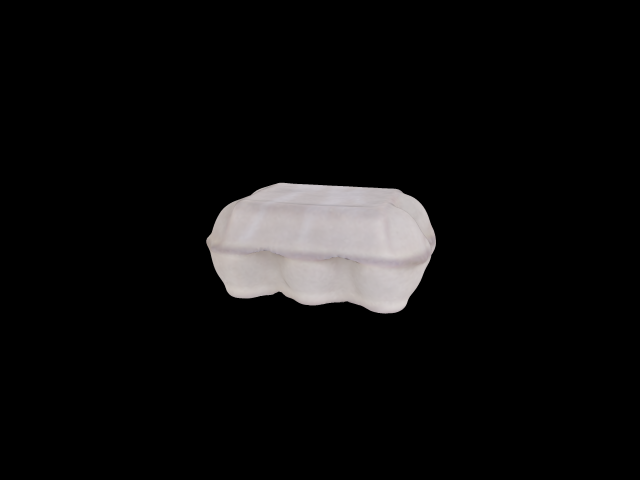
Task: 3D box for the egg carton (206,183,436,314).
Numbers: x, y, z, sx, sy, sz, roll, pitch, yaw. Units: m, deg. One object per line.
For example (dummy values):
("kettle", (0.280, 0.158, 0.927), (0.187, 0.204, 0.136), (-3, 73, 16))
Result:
("egg carton", (0.004, 0.001, 0.400), (0.150, 0.069, 0.107), (4, 15, 14))
